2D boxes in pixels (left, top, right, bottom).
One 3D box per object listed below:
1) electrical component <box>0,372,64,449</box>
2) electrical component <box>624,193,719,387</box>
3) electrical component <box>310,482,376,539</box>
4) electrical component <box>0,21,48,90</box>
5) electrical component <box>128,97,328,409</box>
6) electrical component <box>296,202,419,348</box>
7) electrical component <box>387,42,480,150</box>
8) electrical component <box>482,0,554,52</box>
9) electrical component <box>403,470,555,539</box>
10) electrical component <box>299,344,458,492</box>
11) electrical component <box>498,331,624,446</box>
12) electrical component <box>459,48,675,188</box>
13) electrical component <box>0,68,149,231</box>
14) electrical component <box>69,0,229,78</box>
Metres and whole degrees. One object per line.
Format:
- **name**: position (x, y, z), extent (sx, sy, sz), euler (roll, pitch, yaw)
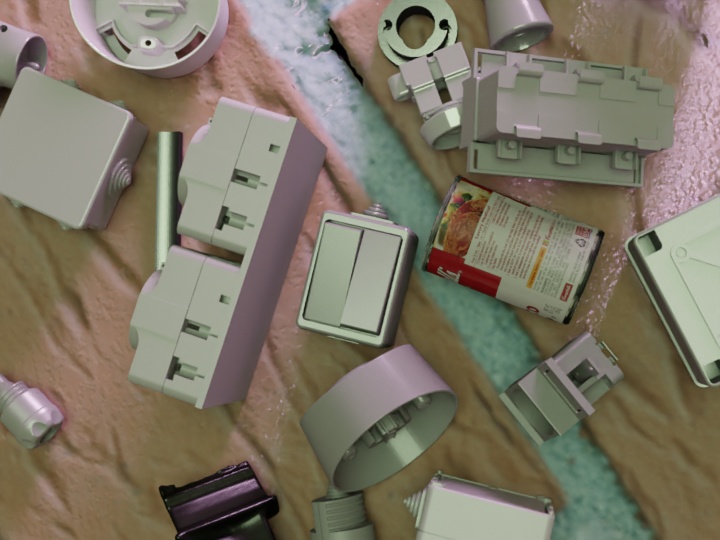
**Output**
- **electrical component**: position (-0.241, 0.096, 0.763), extent (0.061, 0.035, 0.035), euler (43, 93, 11)
- **electrical component**: position (0.242, 0.005, 0.683), extent (0.109, 0.056, 0.108), euler (-27, 83, 6)
- **electrical component**: position (-0.011, 0.181, 0.718), extent (0.043, 0.043, 0.081), euler (-8, 85, 8)
- **electrical component**: position (-0.277, -0.142, 0.777), extent (0.077, 0.044, 0.079), euler (18, 90, 9)
- **electrical component**: position (-0.087, -0.010, 0.709), extent (0.060, 0.105, 0.186), euler (18, 89, 9)
- **electrical component**: position (0.000, 0.000, 0.718), extent (0.062, 0.061, 0.096), euler (13, 89, 9)
- **electrical component**: position (0.058, -0.115, 0.724), extent (0.066, 0.048, 0.055), euler (-20, 76, 7)
- **electrical component**: position (0.100, -0.185, 0.725), extent (0.044, 0.044, 0.065), euler (-17, 79, 7)
- **electrical component**: position (0.073, 0.170, 0.696), extent (0.096, 0.062, 0.061), euler (13, 89, 9)
- **electrical component**: position (0.012, 0.095, 0.695), extent (0.099, 0.099, 0.064), euler (-37, 76, 5)
- **electrical component**: position (0.131, 0.075, 0.691), extent (0.064, 0.081, 0.042), euler (-35, 82, -17)
- **electrical component**: position (0.132, -0.097, 0.681), extent (0.121, 0.063, 0.078), euler (3, 87, -15)
- **electrical component**: position (-0.208, -0.083, 0.761), extent (0.100, 0.048, 0.099), euler (24, 90, 9)
- **electrical component**: position (-0.143, -0.184, 0.749), extent (0.099, 0.064, 0.099), euler (-1, 86, 9)
